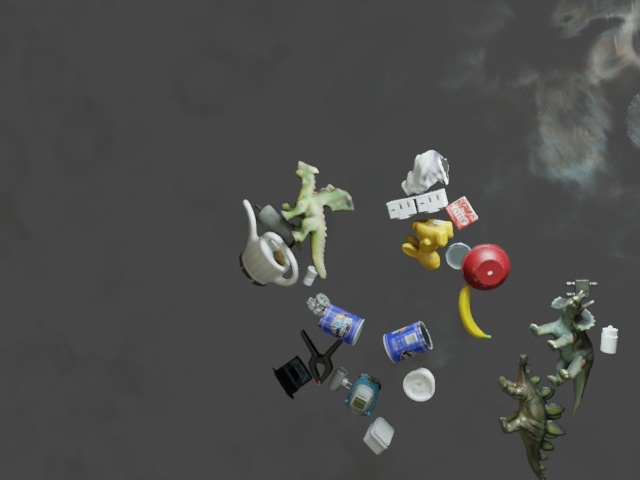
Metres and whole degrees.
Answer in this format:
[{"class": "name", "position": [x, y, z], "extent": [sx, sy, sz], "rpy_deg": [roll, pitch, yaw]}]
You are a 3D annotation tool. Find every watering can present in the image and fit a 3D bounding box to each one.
[{"class": "watering can", "position": [-0.217, 0.035, 1.882], "extent": [0.221, 0.105, 0.348], "rpy_deg": [-37, 89, 37]}]

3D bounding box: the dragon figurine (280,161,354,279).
[{"class": "dragon figurine", "position": [0.006, -0.091, 1.811], "extent": [0.243, 0.121, 0.414], "rpy_deg": [-30, 78, 0]}]

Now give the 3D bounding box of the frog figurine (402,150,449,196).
[{"class": "frog figurine", "position": [0.337, -0.222, 1.709], "extent": [0.158, 0.121, 0.140], "rpy_deg": [-16, 59, 27]}]
